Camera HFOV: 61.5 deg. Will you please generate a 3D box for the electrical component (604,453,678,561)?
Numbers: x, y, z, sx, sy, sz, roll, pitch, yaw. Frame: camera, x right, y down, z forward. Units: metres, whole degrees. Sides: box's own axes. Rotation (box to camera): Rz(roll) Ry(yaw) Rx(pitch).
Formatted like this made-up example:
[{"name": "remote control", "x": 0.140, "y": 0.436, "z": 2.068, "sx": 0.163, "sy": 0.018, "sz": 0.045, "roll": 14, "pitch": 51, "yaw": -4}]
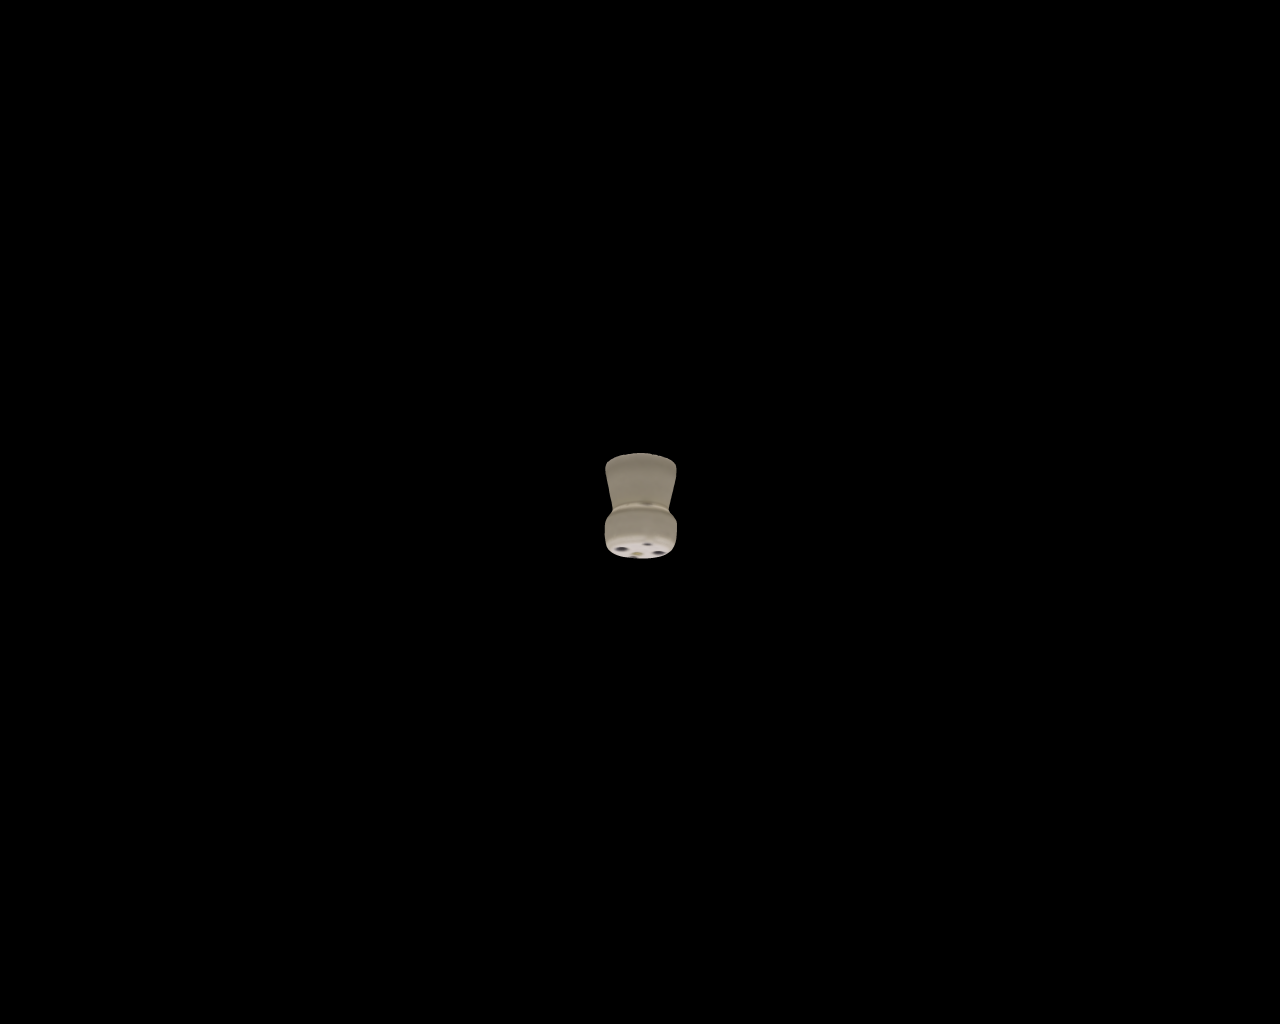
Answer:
[{"name": "electrical component", "x": 0.001, "y": -0.003, "z": 0.650, "sx": 0.045, "sy": 0.055, "sz": 0.044, "roll": 0, "pitch": -19, "yaw": 0}]
